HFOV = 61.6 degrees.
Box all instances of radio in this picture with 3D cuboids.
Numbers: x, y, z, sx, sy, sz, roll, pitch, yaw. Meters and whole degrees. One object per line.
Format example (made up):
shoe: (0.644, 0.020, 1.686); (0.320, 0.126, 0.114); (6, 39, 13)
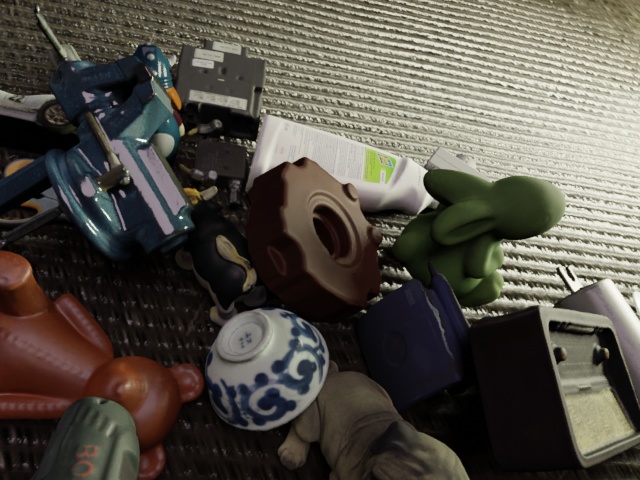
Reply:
radio: (0.233, 0.136, 0.513); (0.229, 0.073, 0.131); (14, 61, -48)

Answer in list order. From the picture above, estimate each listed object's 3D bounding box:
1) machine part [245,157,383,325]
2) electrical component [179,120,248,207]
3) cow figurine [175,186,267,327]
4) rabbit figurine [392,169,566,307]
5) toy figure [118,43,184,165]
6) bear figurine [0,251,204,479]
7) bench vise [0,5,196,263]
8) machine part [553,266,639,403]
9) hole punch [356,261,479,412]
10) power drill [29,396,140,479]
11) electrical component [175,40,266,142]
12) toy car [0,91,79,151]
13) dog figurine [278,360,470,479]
machine part: (-0.001, -0.002, 0.566); (0.179, 0.056, 0.179); (34, 42, -37)
electrical component: (-0.126, -0.094, 0.646); (0.078, 0.045, 0.102); (10, 57, -8)
cow figurine: (-0.117, 0.000, 0.560); (0.068, 0.098, 0.167); (-28, 70, -21)
rabbit figurine: (0.171, -0.022, 0.585); (0.159, 0.170, 0.121); (22, 48, -34)
toy figure: (-0.183, -0.142, 0.595); (0.058, 0.154, 0.064); (42, 57, 16)
bear figurine: (-0.205, 0.113, 0.451); (0.196, 0.131, 0.120); (25, 63, 8)
bench vise: (-0.237, -0.059, 0.496); (0.241, 0.129, 0.223); (-31, 98, -3)
machine part: (0.346, 0.134, 0.616); (0.079, 0.079, 0.243); (-14, 63, -22)
hole punch: (0.099, 0.107, 0.547); (0.092, 0.115, 0.142); (-11, 62, -12)
power drill: (-0.218, 0.198, 0.319); (0.207, 0.085, 0.232); (-8, 33, 6)
electrical component: (-0.130, -0.199, 0.704); (0.115, 0.058, 0.134); (10, 57, -12)
toy car: (-0.340, -0.134, 0.596); (0.202, 0.073, 0.056); (10, 60, -9)
dog figurine: (0.044, 0.160, 0.449); (0.121, 0.190, 0.172); (-20, 64, -25)
